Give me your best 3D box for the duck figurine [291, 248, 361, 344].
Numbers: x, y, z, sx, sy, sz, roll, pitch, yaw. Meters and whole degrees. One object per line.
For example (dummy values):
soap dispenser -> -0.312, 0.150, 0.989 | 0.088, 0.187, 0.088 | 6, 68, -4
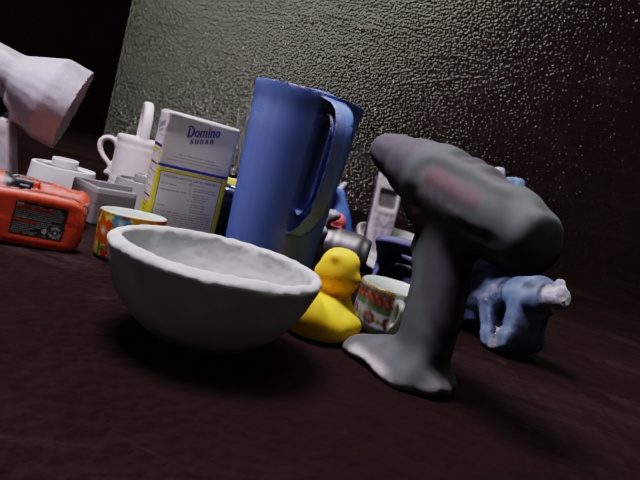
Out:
duck figurine -> 0.011, 0.050, 0.565 | 0.077, 0.086, 0.105 | 18, 7, 20

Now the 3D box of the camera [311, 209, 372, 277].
camera -> 0.008, 0.003, 0.866 | 0.136, 0.101, 0.143 | 16, 7, 6

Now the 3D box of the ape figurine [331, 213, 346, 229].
ape figurine -> 0.018, -0.002, 0.964 | 0.077, 0.092, 0.076 | 20, 8, 32

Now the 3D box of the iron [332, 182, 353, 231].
iron -> -0.018, -0.057, 1.118 | 0.118, 0.141, 0.259 | 19, 8, 27

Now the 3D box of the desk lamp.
desk lamp -> -0.430, -0.163, 0.770 | 0.204, 0.213, 0.117 | 13, 7, -20

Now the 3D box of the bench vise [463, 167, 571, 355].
bench vise -> 0.244, 0.023, 0.729 | 0.122, 0.220, 0.206 | 9, 10, -43

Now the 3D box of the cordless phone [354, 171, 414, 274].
cordless phone -> 0.139, -0.024, 1.018 | 0.148, 0.185, 0.094 | 12, 8, -25

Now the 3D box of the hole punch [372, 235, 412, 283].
hole punch -> 0.130, 0.042, 0.859 | 0.108, 0.091, 0.101 | 18, 8, 22

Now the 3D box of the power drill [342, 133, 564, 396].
power drill -> 0.093, 0.016, 0.505 | 0.076, 0.208, 0.228 | 10, 9, -34

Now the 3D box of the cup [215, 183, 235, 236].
cup -> -0.154, -0.041, 0.892 | 0.092, 0.095, 0.117 | 12, 8, -22

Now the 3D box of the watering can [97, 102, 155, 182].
watering can -> -0.370, -0.192, 1.207 | 0.173, 0.194, 0.100 | 9, 10, -43

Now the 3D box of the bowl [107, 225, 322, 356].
bowl -> -0.087, 0.044, 0.448 | 0.167, 0.075, 0.167 | 15, 7, -2
